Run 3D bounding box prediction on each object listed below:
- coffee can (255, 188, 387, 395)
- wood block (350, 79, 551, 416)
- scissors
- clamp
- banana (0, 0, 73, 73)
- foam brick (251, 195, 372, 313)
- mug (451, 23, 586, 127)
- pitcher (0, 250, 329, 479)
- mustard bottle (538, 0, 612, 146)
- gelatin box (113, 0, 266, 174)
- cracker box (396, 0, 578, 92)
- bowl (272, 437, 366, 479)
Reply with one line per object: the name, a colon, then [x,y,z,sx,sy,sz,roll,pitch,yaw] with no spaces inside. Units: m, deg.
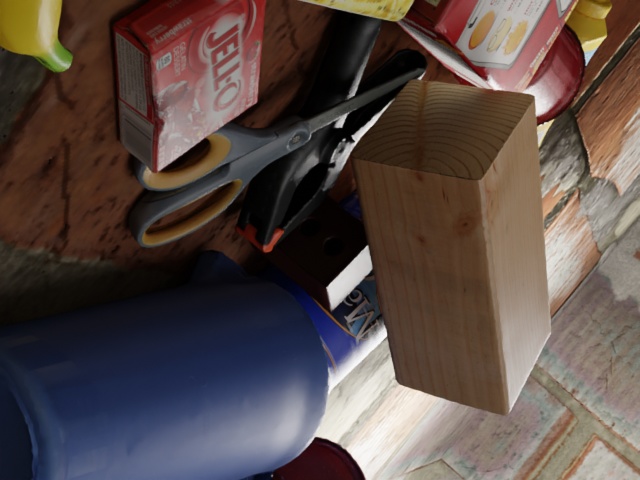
coffee can: [0.014,0.038,0.811,0.140,0.103,0.103,-41,160,-24]
wood block: [0.093,0.008,0.713,0.090,0.090,0.206,-52,142,-37]
scissors: [-0.026,-0.066,0.598,0.201,0.016,0.096,-36,153,-7]
clamp: [0.008,-0.069,0.689,0.172,0.039,0.120,-56,153,16]
banana: [-0.081,-0.138,0.359,0.198,0.037,0.069,-58,178,28]
foam brick: [-0.005,0.001,0.735,0.053,0.078,0.051,-46,160,-14]
mug: [0.145,-0.148,0.792,0.081,0.093,0.117,16,82,-64]
pitcher: [-0.105,0.104,0.609,0.145,0.149,0.242,-57,157,20]
mustard bottle: [0.199,-0.151,0.937,0.096,0.058,0.192,-20,146,-47]
gelatin box: [-0.061,-0.084,0.513,0.073,0.030,0.089,-40,160,-28]
cracker box: [0.112,-0.184,0.639,0.164,0.072,0.213,-59,160,7]
bowl: [-0.039,0.219,0.803,0.055,0.162,0.162,32,99,-39]
